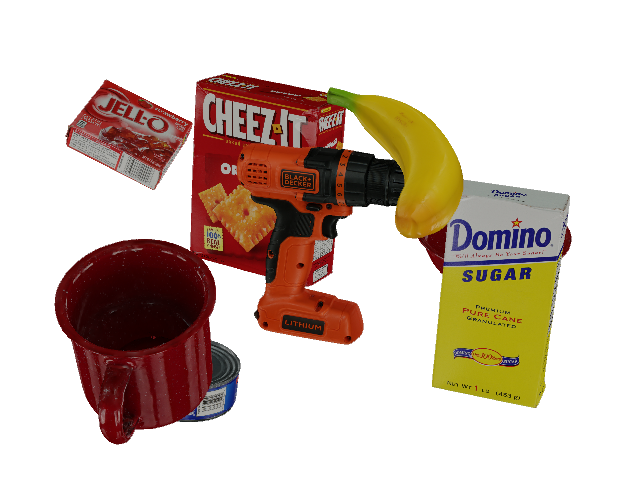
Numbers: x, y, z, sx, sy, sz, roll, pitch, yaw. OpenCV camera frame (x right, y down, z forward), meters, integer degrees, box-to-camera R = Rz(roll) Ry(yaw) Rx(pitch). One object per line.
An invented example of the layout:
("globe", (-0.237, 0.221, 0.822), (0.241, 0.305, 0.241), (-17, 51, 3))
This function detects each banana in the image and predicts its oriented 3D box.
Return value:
("banana", (0.058, -0.051, 0.702), (0.069, 0.037, 0.198), (-5, 30, -12))

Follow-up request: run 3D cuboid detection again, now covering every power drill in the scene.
("power drill", (0.009, 0.002, 1.021), (0.184, 0.188, 0.057), (9, 21, 16))

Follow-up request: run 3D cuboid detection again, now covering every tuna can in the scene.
("tuna can", (-0.108, 0.111, 0.860), (0.086, 0.034, 0.086), (7, 21, -3))

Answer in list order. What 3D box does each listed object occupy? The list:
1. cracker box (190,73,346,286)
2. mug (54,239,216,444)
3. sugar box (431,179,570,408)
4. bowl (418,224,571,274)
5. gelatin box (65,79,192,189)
("cracker box", (-0.064, -0.069, 1.218), (0.164, 0.214, 0.072), (15, 24, 25))
("mug", (-0.109, 0.068, 0.636), (0.093, 0.081, 0.117), (4, 45, 3))
("sugar box", (0.146, 0.044, 0.877), (0.093, 0.176, 0.048), (9, 24, 17))
("bowl", (0.180, 0.011, 1.126), (0.162, 0.055, 0.162), (0, 31, 0))
("gelatin box", (-0.168, -0.094, 0.938), (0.089, 0.073, 0.030), (27, -45, -3))
